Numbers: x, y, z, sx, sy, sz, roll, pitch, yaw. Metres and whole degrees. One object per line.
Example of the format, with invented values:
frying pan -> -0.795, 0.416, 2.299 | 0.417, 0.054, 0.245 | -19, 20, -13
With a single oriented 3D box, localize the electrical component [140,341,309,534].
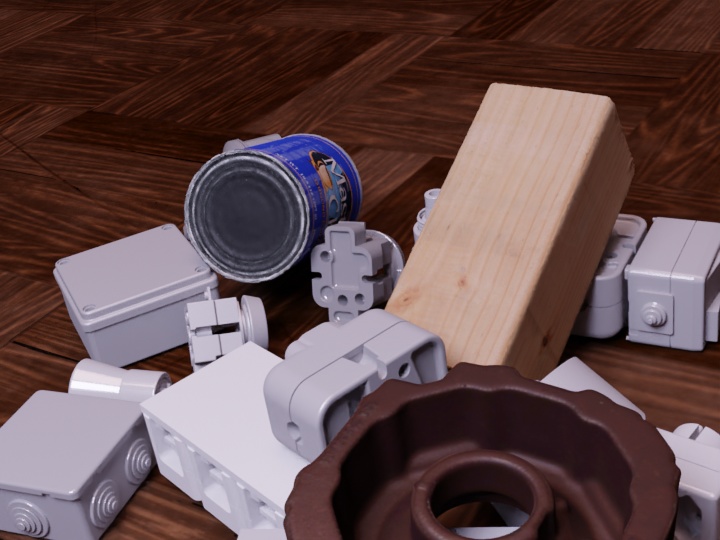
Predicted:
electrical component -> -0.052, 0.114, 0.657 | 0.089, 0.061, 0.150 | -29, 35, -32

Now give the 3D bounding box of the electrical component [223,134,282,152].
electrical component -> -0.093, -0.085, 0.998 | 0.051, 0.080, 0.080 | -17, 30, -24

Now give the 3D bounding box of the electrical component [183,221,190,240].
electrical component -> -0.133, -0.050, 0.971 | 0.048, 0.066, 0.055 | 30, 16, -25

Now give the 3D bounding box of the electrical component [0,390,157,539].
electrical component -> -0.189, 0.126, 0.687 | 0.100, 0.048, 0.099 | 4, 32, 22

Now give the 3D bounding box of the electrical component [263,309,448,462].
electrical component -> -0.004, 0.065, 0.607 | 0.095, 0.053, 0.059 | -29, 35, -32

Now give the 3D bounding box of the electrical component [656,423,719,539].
electrical component -> 0.185, 0.113, 0.607 | 0.066, 0.047, 0.077 | 16, 38, 37

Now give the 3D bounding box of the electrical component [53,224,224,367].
electrical component -> -0.177, 0.020, 0.860 | 0.109, 0.056, 0.109 | -20, 31, -19

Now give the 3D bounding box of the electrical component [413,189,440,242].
electrical component -> 0.065, -0.035, 0.883 | 0.048, 0.062, 0.048 | -7, 30, 4

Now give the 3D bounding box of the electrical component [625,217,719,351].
electrical component -> 0.226, 0.013, 0.756 | 0.061, 0.061, 0.096 | 8, 34, 27

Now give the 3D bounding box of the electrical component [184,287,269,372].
electrical component -> -0.099, 0.045, 0.799 | 0.055, 0.066, 0.048 | -7, -7, -14

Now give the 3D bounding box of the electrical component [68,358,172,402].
electrical component -> -0.166, 0.087, 0.758 | 0.065, 0.044, 0.044 | 4, 32, 12

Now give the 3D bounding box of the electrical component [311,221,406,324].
electrical component -> 0.000, 0.000, 0.834 | 0.058, 0.078, 0.057 | 4, 13, 29

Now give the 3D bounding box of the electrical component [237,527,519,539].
electrical component -> 0.009, 0.180, 0.525 | 0.150, 0.061, 0.089 | -3, 30, 11

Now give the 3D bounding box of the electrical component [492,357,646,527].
electrical component -> 0.108, 0.098, 0.609 | 0.099, 0.099, 0.064 | -32, 70, -34

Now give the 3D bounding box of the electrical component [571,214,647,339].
electrical component -> 0.174, 0.006, 0.784 | 0.054, 0.059, 0.095 | 8, 34, 27
